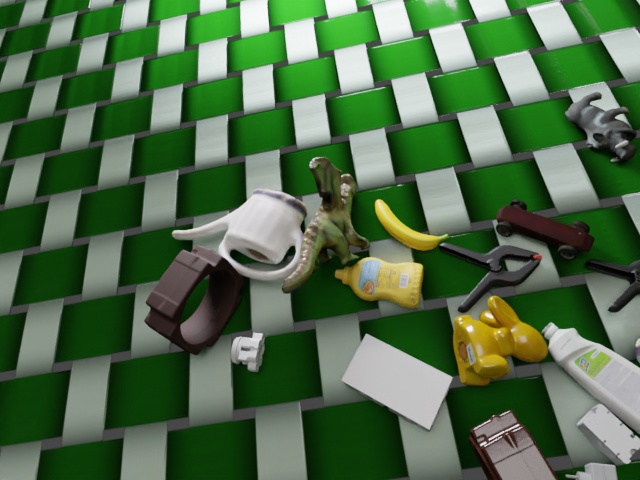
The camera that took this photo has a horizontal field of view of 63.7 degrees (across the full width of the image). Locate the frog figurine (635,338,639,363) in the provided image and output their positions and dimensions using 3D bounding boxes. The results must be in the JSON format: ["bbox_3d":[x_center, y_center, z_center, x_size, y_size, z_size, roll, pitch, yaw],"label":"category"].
[{"bbox_3d":[0.661,0.223,0.921,0.138,0.120,0.161,-18,63,-50],"label":"frog figurine"}]

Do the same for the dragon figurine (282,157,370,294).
[{"bbox_3d":[0.003,-0.056,1.113,0.122,0.414,0.241,-8,99,24],"label":"dragon figurine"}]

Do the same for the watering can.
[{"bbox_3d":[-0.175,-0.031,1.238,0.349,0.102,0.228,20,66,21],"label":"watering can"}]
